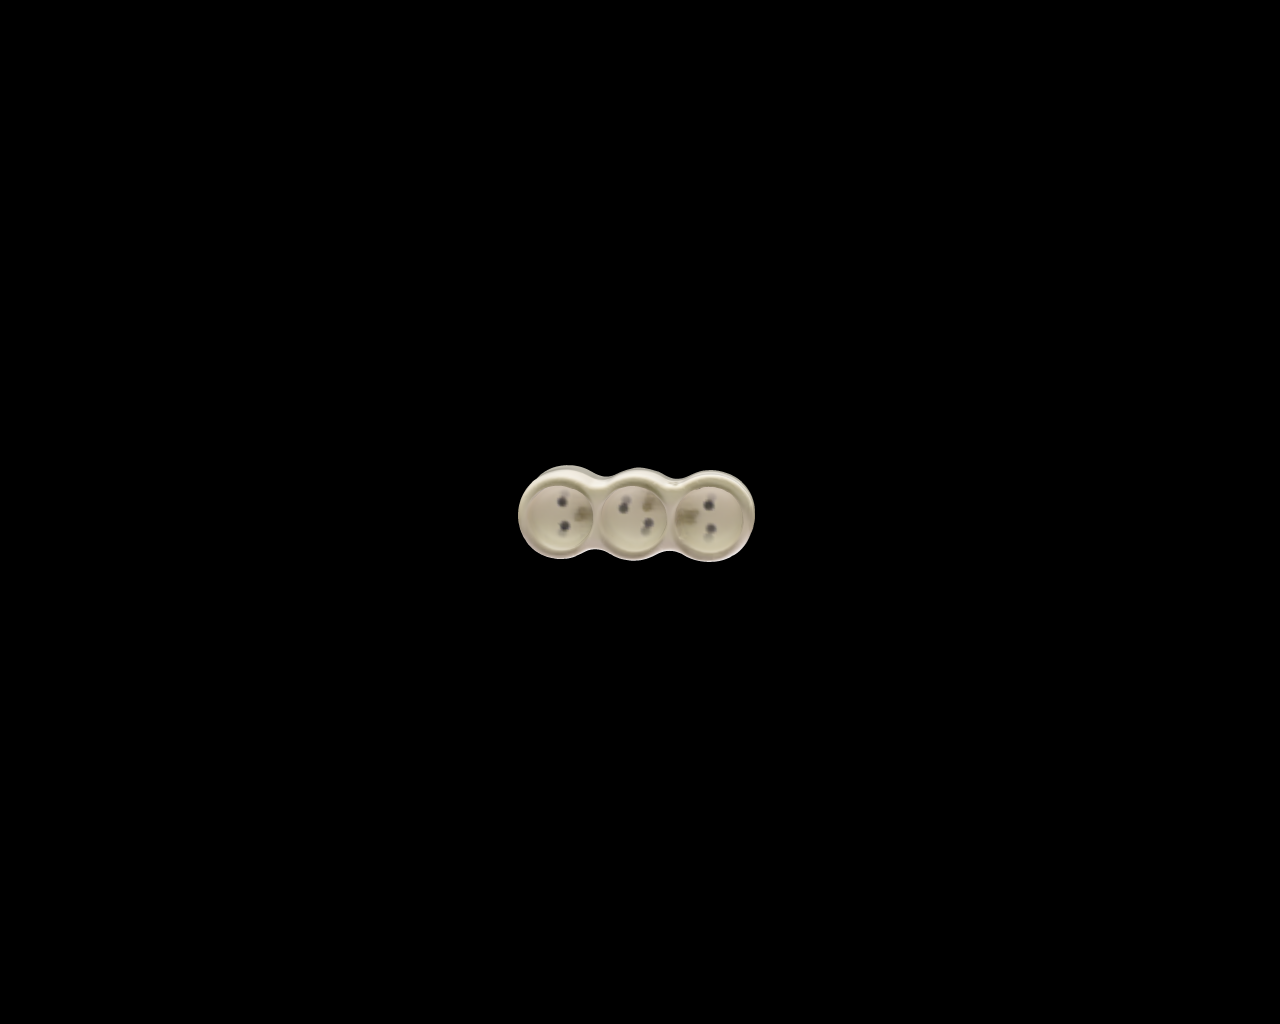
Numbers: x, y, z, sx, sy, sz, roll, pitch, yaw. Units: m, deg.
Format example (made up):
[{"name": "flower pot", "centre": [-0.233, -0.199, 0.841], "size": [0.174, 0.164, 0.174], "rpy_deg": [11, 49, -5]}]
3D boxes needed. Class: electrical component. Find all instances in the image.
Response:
[{"name": "electrical component", "centre": [0.001, -0.003, 0.650], "size": [0.138, 0.052, 0.074], "rpy_deg": [1, 12, 7]}]
